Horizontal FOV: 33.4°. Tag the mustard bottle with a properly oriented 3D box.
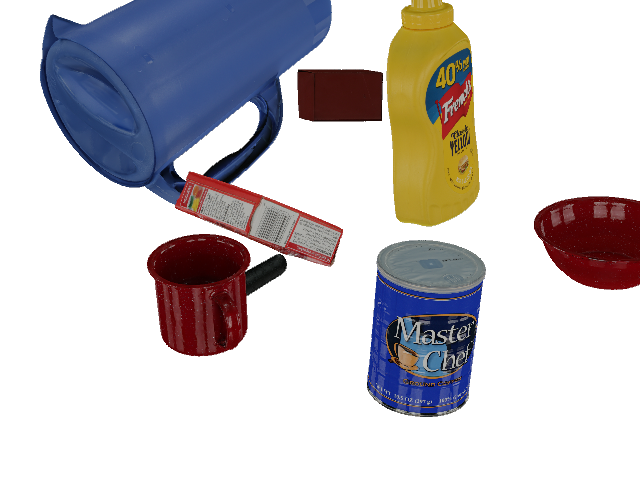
[{"bbox_3d":[0.091,-0.115,0.869,0.058,0.191,0.096,12,30,35],"label":"mustard bottle"}]

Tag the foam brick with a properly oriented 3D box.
[{"bbox_3d":[0.020,-0.151,1.108,0.078,0.051,0.053,-3,13,-18],"label":"foam brick"}]

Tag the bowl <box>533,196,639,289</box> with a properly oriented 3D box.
[{"bbox_3d":[0.312,0.008,1.160,0.162,0.055,0.162,-2,27,1],"label":"bowl"}]

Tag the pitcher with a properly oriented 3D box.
[{"bbox_3d":[-0.097,-0.150,0.897,0.145,0.149,0.242,26,50,32],"label":"pitcher"}]

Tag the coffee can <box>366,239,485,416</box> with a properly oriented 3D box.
[{"bbox_3d":[0.100,0.084,1.032,0.103,0.140,0.103,3,25,-1],"label":"coffee can"}]

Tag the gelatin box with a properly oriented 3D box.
[{"bbox_3d":[-0.039,-0.013,0.708,0.073,0.030,0.089,21,0,41],"label":"gelatin box"}]

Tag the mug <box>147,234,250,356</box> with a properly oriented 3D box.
[{"bbox_3d":[-0.102,0.057,0.969,0.093,0.081,0.117,-19,35,-28],"label":"mug"}]

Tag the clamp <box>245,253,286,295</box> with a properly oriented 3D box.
[{"bbox_3d":[-0.110,0.063,1.252,0.120,0.039,0.171,-4,37,16],"label":"clamp"}]
